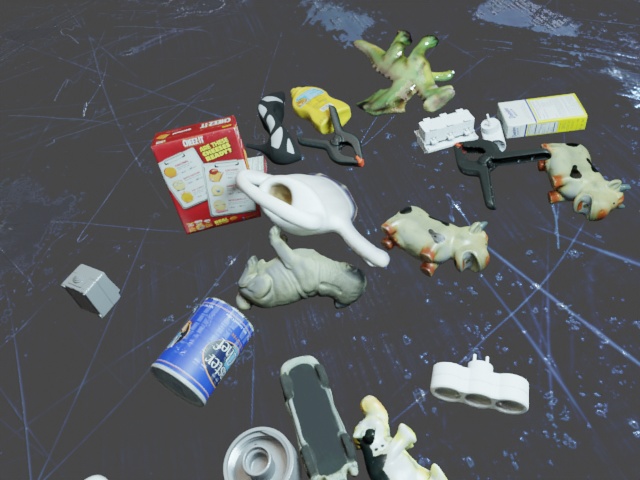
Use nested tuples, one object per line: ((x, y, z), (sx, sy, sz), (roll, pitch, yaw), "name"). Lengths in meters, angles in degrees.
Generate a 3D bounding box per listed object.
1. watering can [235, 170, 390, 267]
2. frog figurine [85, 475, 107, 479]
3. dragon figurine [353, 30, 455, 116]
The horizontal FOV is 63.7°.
((0.003, -0.048, 0.962), (0.350, 0.103, 0.225), (30, 19, 21), "watering can")
((-0.266, 0.364, 0.641), (0.137, 0.155, 0.126), (-12, 48, -1), "frog figurine")
((0.185, -0.419, 1.334), (0.414, 0.119, 0.246), (25, 64, 38), "dragon figurine")
